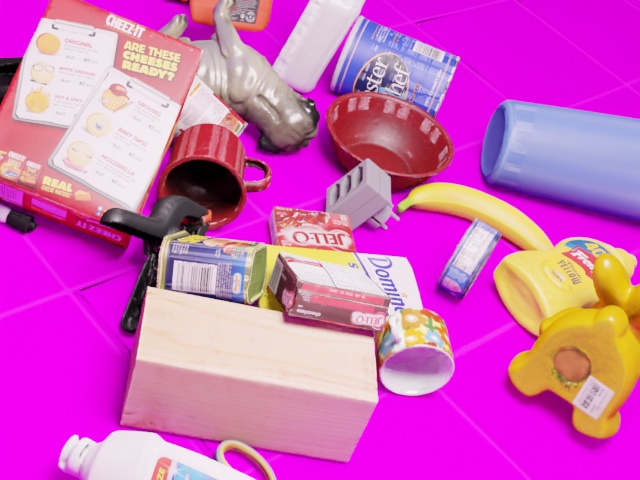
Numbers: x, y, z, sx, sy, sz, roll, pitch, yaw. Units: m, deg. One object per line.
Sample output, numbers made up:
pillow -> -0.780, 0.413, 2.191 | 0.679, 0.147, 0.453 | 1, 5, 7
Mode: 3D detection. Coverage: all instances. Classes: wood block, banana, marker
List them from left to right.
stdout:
marker -> -0.335, -0.036, 1.051 | 0.121, 0.020, 0.020 | 23, 40, 2
wood block -> -0.062, 0.119, 0.939 | 0.206, 0.091, 0.090 | 12, 40, -11
banana -> 0.185, -0.028, 1.258 | 0.197, 0.037, 0.069 | 16, 58, -3

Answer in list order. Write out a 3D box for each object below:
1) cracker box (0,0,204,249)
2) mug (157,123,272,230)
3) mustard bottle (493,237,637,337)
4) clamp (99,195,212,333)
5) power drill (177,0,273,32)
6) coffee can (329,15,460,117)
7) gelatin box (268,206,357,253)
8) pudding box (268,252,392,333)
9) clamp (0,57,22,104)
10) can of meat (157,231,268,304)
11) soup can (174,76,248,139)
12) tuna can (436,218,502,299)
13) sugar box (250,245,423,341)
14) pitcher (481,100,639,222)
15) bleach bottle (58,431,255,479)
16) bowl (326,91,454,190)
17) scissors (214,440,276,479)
cracker box -> -0.231, -0.120, 1.074 | 0.164, 0.072, 0.213 | 21, 68, -9
mug -> -0.109, -0.071, 1.130 | 0.117, 0.093, 0.081 | -1, 36, 2
mustard bottle -> 0.291, 0.044, 1.201 | 0.191, 0.058, 0.096 | -13, 57, -35
clamp -> -0.154, 0.015, 1.033 | 0.039, 0.120, 0.171 | 8, 16, 23
power drill -> -0.149, -0.322, 1.384 | 0.184, 0.057, 0.188 | 2, 23, -19
coffee can -> 0.096, -0.215, 1.375 | 0.140, 0.103, 0.102 | 23, 40, 2
gelatin box -> -0.007, 0.001, 1.142 | 0.089, 0.030, 0.073 | 7, 42, -16
pudding box -> 0.007, 0.047, 0.982 | 0.090, 0.039, 0.113 | 13, 11, -15
clamp -> -0.358, -0.161, 1.155 | 0.165, 0.036, 0.209 | 30, 36, 33
can of meat -> -0.096, 0.026, 0.982 | 0.084, 0.057, 0.102 | 6, 5, 6
soup can -> -0.140, -0.140, 1.187 | 0.102, 0.069, 0.068 | 43, 38, -12
tuna can -> 0.161, 0.021, 1.150 | 0.034, 0.086, 0.086 | 31, 41, 9
sugar box -> 0.014, 0.055, 1.078 | 0.176, 0.048, 0.093 | 3, 46, -18
pitcher -> 0.330, -0.102, 1.344 | 0.242, 0.149, 0.145 | 11, 56, -7
bleach bottle -> -0.091, 0.223, 0.823 | 0.251, 0.068, 0.102 | 23, 71, 11
bowl -> 0.077, -0.110, 1.285 | 0.162, 0.055, 0.162 | 12, 40, -11
scissors -> -0.042, 0.246, 0.862 | 0.096, 0.016, 0.202 | -14, 51, -33
